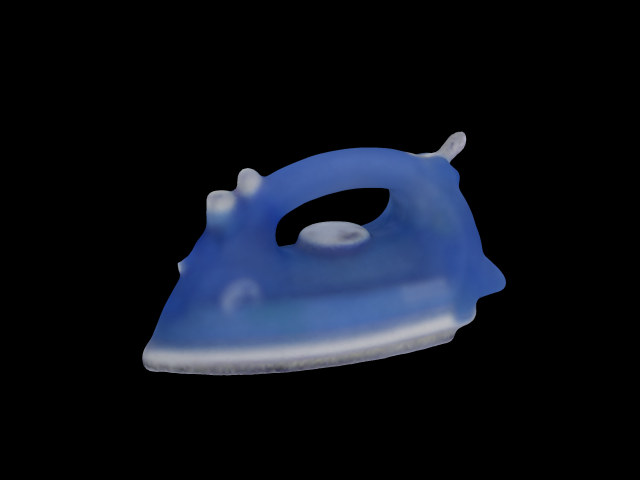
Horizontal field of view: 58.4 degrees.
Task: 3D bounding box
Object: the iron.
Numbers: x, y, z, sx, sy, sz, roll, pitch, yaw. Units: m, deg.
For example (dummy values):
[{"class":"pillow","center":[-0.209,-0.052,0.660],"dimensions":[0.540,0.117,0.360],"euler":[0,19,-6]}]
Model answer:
[{"class":"iron","center":[0.004,0.001,0.400],"dimensions":[0.259,0.141,0.118],"euler":[-8,19,-24]}]
